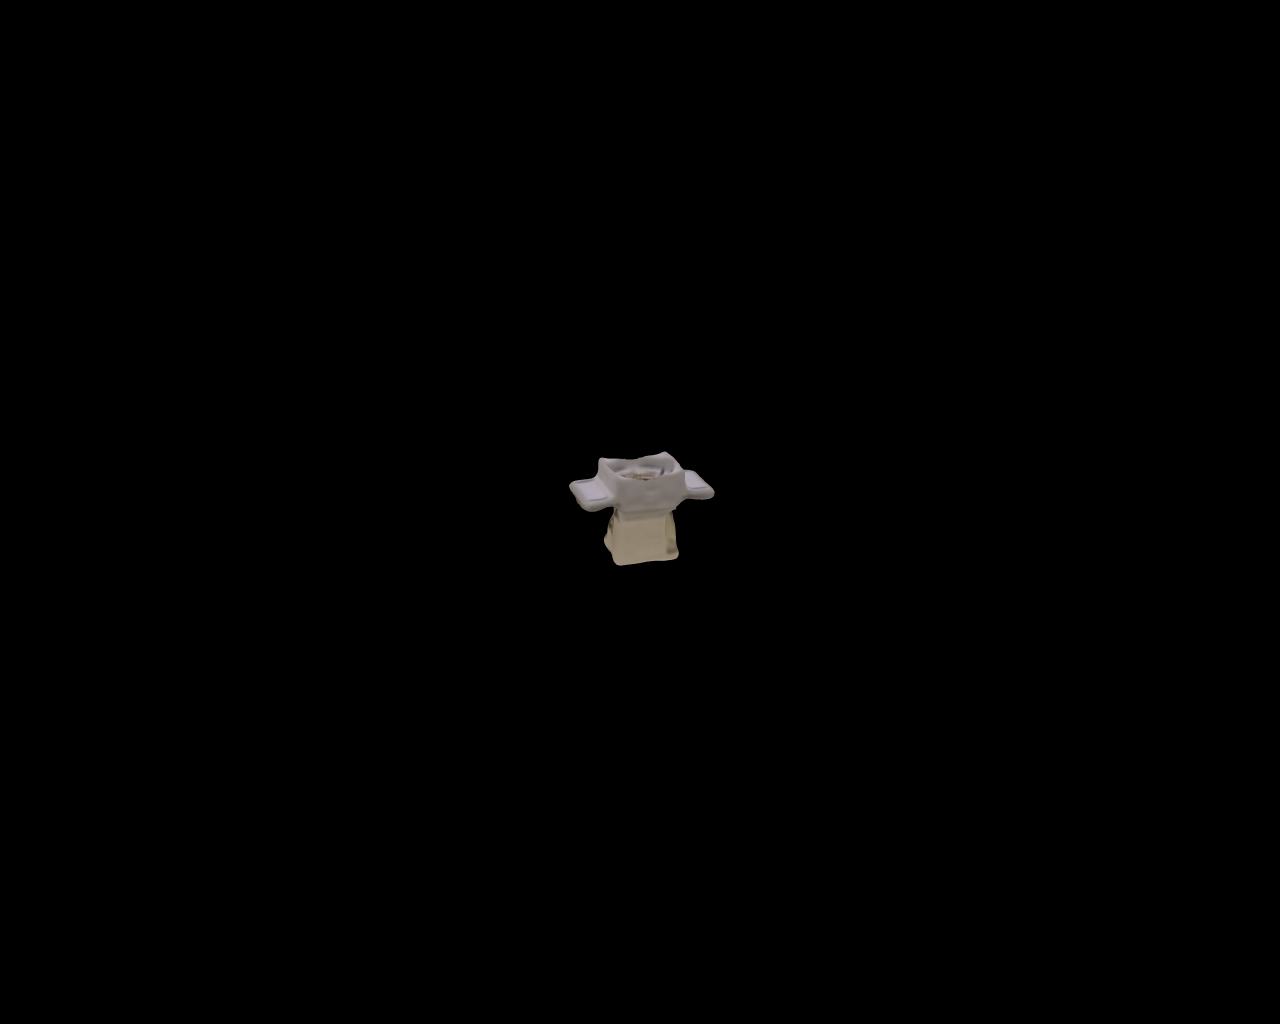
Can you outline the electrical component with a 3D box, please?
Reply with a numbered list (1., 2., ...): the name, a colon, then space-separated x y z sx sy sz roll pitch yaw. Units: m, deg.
1. electrical component: 0.001 -0.003 0.650 0.081 0.063 0.042 -6 24 -14
